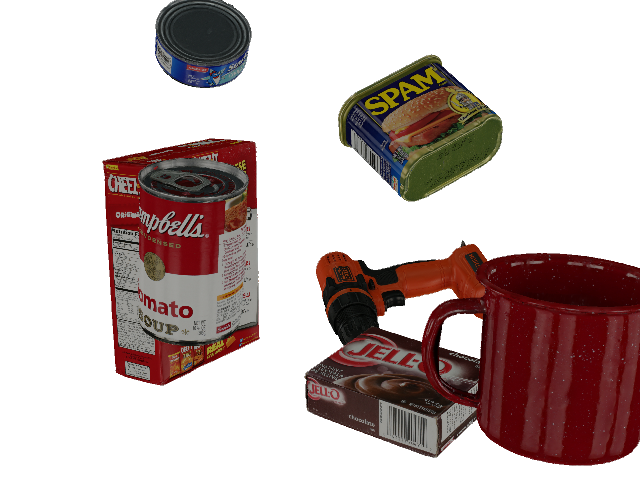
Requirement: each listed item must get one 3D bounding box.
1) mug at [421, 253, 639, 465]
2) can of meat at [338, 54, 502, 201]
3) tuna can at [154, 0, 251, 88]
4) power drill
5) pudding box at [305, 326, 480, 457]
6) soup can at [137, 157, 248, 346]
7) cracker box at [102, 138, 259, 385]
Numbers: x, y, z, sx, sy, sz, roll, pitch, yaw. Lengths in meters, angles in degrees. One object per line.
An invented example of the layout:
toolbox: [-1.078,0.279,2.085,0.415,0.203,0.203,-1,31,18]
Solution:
mug: [0.108,0.057,0.524,0.117,0.081,0.093,2,15,-2]
can of meat: [0.079,-0.086,0.834,0.102,0.084,0.057,-30,-34,-18]
tuna can: [-0.107,-0.179,0.965,0.086,0.086,0.034,0,-35,-12]
power drill: [0.096,0.061,1.148,0.187,0.057,0.184,-5,29,-9]
pudding box: [0.059,0.107,0.778,0.114,0.039,0.089,17,29,32]
soup can: [-0.082,0.007,0.675,0.068,0.102,0.068,4,24,-2]
cracker box: [-0.134,0.015,1.058,0.072,0.214,0.163,7,15,31]
